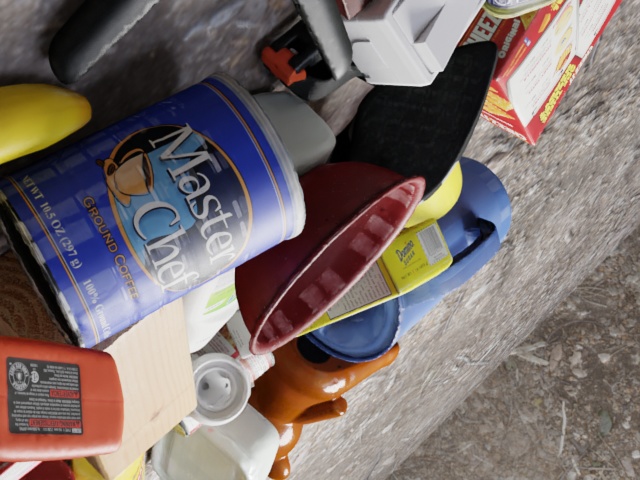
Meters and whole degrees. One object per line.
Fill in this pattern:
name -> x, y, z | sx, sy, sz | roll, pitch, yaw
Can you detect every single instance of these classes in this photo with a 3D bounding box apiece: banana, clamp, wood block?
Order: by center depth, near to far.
banana -> -0.188, -0.030, 0.491 | 0.197, 0.037, 0.070 | -36, 177, -25
clamp -> -0.028, -0.157, 0.505 | 0.164, 0.036, 0.210 | 0, 132, -32
wood block -> -0.146, 0.074, 0.709 | 0.090, 0.090, 0.206 | -40, 161, -22
clamp -> 0.023, -0.131, 0.734 | 0.171, 0.039, 0.120 | -30, 151, -35

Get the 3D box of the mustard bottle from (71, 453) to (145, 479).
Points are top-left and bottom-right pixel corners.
mustard bottle -> -0.181, 0.199, 0.925 | 0.192, 0.058, 0.096 | 108, -2, -55

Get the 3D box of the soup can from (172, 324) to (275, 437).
soup can -> -0.099, 0.115, 0.934 | 0.102, 0.068, 0.068 | -39, 161, -19

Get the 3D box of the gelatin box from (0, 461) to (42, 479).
gelatin box -> -0.218, 0.125, 0.683 | 0.089, 0.073, 0.030 | -38, 159, -23

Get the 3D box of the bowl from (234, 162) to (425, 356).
bowl -> -0.005, 0.001, 0.706 | 0.162, 0.055, 0.162 | -43, 167, -12

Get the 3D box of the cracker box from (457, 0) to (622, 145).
cracker box -> 0.176, -0.184, 0.874 | 0.164, 0.072, 0.213 | -59, 161, 3

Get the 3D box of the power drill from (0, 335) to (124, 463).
power drill -> -0.197, 0.097, 0.549 | 0.188, 0.057, 0.184 | -15, 166, 24

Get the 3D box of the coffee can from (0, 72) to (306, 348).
coffee can -> -0.094, -0.016, 0.580 | 0.140, 0.103, 0.103 | -29, 157, -19

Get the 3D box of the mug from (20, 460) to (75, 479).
mug -> -0.241, 0.213, 0.818 | 0.117, 0.093, 0.082 | 1, 136, -16

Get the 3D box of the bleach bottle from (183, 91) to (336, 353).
bleach bottle -> -0.079, 0.010, 0.769 | 0.102, 0.068, 0.251 | -27, 156, -45

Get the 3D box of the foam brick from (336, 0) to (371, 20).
foam brick -> 0.012, -0.172, 0.598 | 0.053, 0.051, 0.078 | -43, 161, -6

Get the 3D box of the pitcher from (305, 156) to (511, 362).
pitcher -> 0.091, 0.006, 1.013 | 0.242, 0.149, 0.145 | -32, 155, -45

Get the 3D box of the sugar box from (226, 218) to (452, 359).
sugar box -> 0.013, 0.040, 0.866 | 0.177, 0.048, 0.093 | -23, -179, 37

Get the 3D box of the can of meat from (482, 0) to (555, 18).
can of meat -> 0.116, -0.208, 0.677 | 0.057, 0.102, 0.084 | -18, 159, 7
